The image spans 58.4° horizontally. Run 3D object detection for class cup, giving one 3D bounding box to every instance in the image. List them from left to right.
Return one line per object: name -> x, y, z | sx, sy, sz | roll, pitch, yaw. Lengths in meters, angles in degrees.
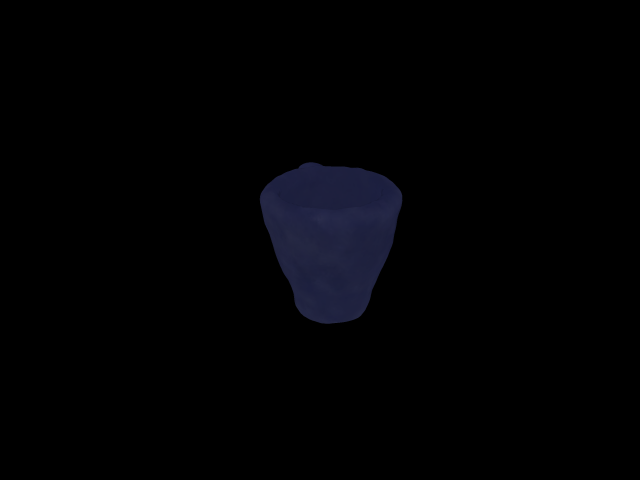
cup -> 0.004, 0.001, 0.400 | 0.092, 0.095, 0.117 | -7, 27, -14
